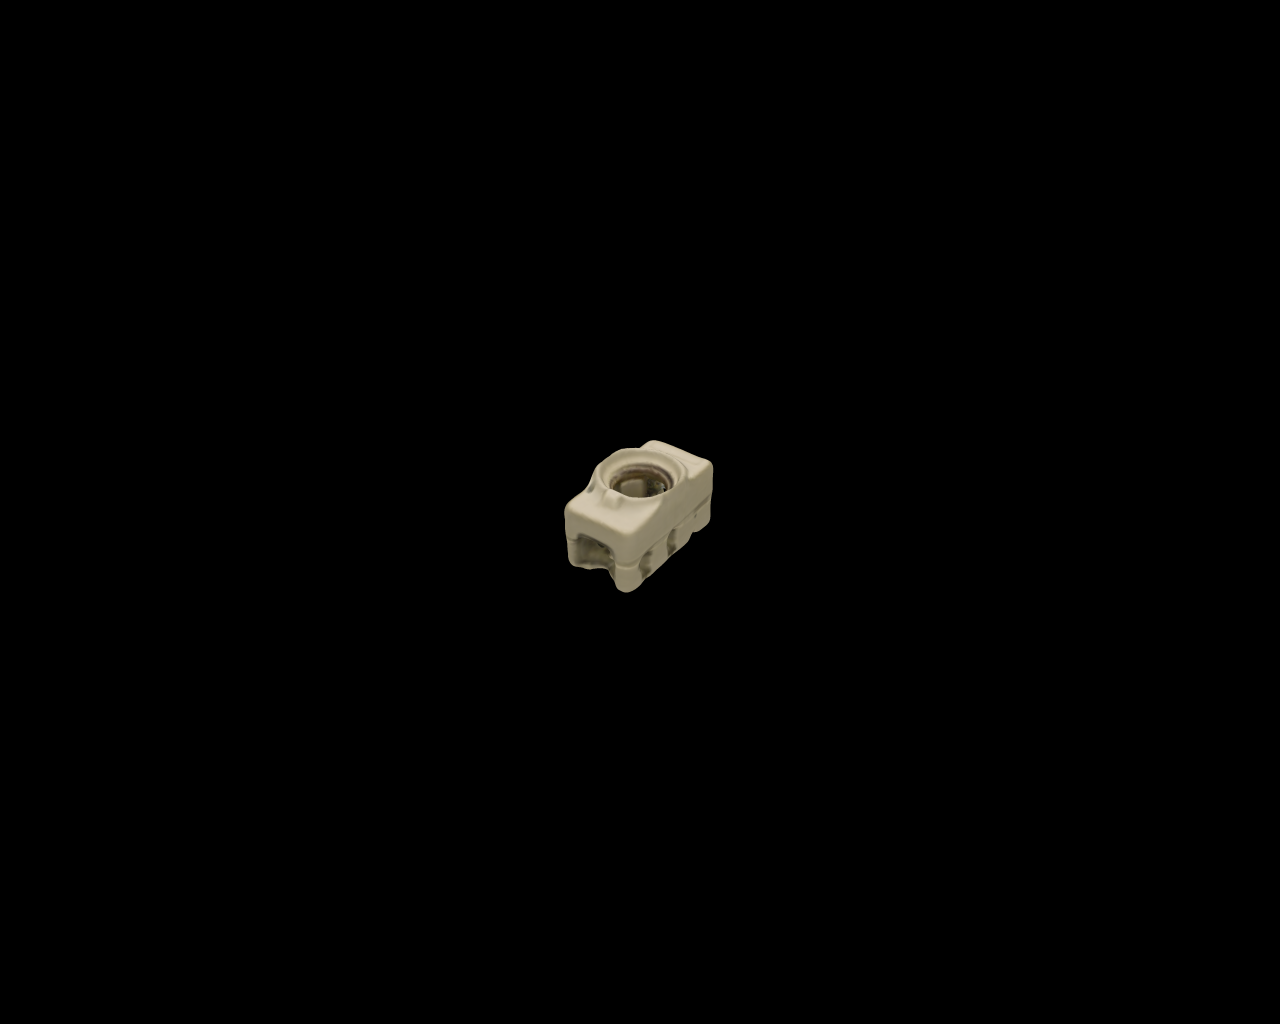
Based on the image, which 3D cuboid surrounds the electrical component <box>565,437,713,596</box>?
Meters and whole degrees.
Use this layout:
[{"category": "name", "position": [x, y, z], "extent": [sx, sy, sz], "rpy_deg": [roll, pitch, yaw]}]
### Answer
[{"category": "electrical component", "position": [0.001, -0.003, 0.650], "extent": [0.050, 0.055, 0.090], "rpy_deg": [25, 45, 28]}]
